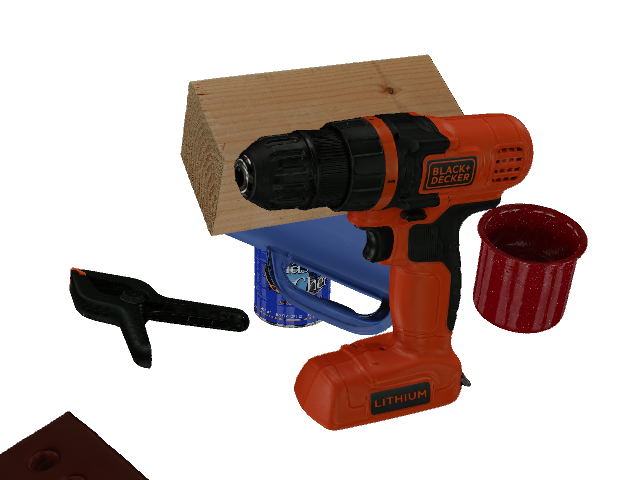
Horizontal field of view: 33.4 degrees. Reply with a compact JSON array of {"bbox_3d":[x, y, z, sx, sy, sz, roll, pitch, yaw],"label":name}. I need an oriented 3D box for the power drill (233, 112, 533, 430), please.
[{"bbox_3d":[0.032,0.017,0.622,0.184,0.188,0.057,-7,30,-26],"label":"power drill"}]

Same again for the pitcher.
[{"bbox_3d":[0.007,-0.014,1.093,0.243,0.145,0.149,19,25,21],"label":"pitcher"}]

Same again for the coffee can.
[{"bbox_3d":[-0.036,0.028,1.392,0.103,0.140,0.103,1,26,-1],"label":"coffee can"}]

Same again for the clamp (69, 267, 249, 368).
[{"bbox_3d":[-0.205,0.078,1.160,0.210,0.036,0.164,18,20,25],"label":"clamp"}]

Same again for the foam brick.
[{"bbox_3d":[-0.108,0.127,0.482,0.078,0.051,0.052,29,47,36],"label":"foam brick"}]

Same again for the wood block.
[{"bbox_3d":[0.002,-0.079,0.859,0.205,0.091,0.090,-10,-36,-20],"label":"wood block"}]

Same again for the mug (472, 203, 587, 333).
[{"bbox_3d":[0.178,0.019,0.938,0.093,0.081,0.117,4,35,0],"label":"mug"}]
